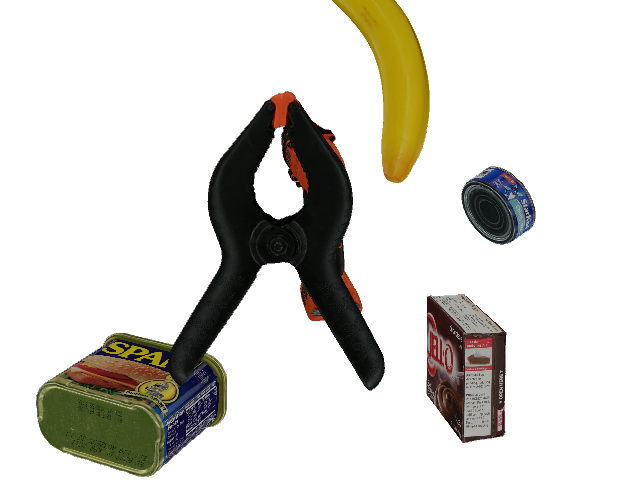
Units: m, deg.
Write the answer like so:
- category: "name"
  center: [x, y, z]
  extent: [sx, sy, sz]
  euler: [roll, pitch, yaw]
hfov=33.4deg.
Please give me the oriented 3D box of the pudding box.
- category: "pudding box"
  center: [0.116, 0.100, 0.865]
  extent: [0.039, 0.090, 0.113]
  euler: [-4, 13, -11]

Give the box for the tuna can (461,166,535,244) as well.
- category: "tuna can"
  center: [0.201, -0.039, 1.216]
  extent: [0.033, 0.086, 0.086]
  euler: [-33, 15, -25]

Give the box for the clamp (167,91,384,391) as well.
- category: "clamp"
  center: [-0.032, 0.007, 0.588]
  extent: [0.120, 0.171, 0.039]
  euler: [-8, 7, -6]

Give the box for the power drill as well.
- category: "power drill"
  center: [-0.004, -0.025, 1.089]
  extent: [0.057, 0.187, 0.184]
  euler: [-10, 19, -4]

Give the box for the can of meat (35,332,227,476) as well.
- category: "can of meat"
  center: [-0.127, 0.109, 0.720]
  extent: [0.102, 0.057, 0.083]
  euler: [11, 21, 22]

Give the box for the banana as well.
- category: "banana"
  center: [0.049, -0.141, 0.856]
  extent: [0.070, 0.198, 0.037]
  euler: [-26, -20, 9]
